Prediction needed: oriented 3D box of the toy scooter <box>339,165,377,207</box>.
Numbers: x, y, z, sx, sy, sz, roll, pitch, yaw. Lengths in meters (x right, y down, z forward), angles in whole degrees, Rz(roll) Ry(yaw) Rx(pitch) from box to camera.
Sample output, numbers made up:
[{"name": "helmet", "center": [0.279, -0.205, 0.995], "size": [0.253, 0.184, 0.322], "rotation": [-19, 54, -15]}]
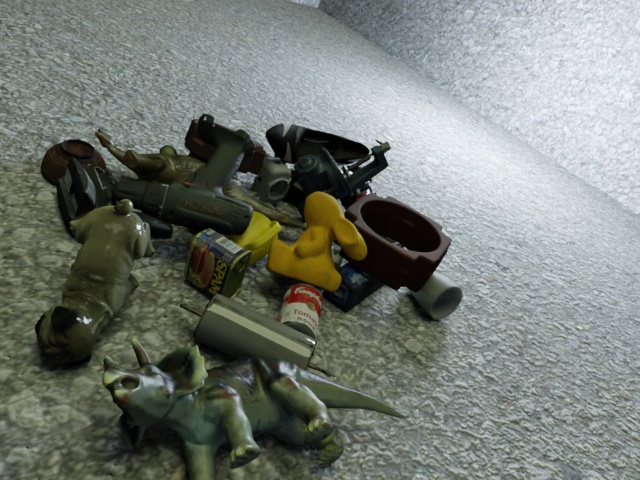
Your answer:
[{"name": "toy scooter", "center": [0.091, -0.142, 1.376], "size": [0.135, 0.075, 0.184], "rotation": [2, 35, -23]}]

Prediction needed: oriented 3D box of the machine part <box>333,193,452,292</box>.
[{"name": "machine part", "center": [0.143, 0.003, 1.059], "size": [0.202, 0.087, 0.201], "rotation": [33, 32, 13]}]

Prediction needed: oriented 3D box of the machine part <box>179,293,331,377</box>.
[{"name": "machine part", "center": [-0.095, 0.147, 0.796], "size": [0.243, 0.079, 0.079], "rotation": [24, 30, -1]}]

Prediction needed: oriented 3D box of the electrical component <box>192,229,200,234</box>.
[{"name": "electrical component", "center": [-0.200, 0.010, 0.940], "size": [0.094, 0.063, 0.021], "rotation": [43, 39, 11]}]

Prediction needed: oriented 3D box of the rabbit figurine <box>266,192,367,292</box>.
[{"name": "rabbit figurine", "center": [-0.002, -0.003, 0.949], "size": [0.163, 0.173, 0.121], "rotation": [9, -16, 22]}]

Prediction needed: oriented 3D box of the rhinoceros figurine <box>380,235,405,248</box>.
[{"name": "rhinoceros figurine", "center": [0.136, -0.017, 1.223], "size": [0.112, 0.073, 0.190], "rotation": [-4, 42, -43]}]

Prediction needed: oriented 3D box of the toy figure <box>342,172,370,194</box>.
[{"name": "toy figure", "center": [0.044, -0.146, 1.268], "size": [0.155, 0.064, 0.058], "rotation": [21, 3, 7]}]

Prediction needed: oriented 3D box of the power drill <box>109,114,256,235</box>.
[{"name": "power drill", "center": [-0.212, -0.115, 0.924], "size": [0.232, 0.086, 0.207], "rotation": [21, 56, -8]}]

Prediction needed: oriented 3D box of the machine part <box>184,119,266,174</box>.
[{"name": "machine part", "center": [-0.197, -0.198, 1.127], "size": [0.179, 0.056, 0.179], "rotation": [23, 16, -7]}]

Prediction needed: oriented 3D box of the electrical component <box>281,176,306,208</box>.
[{"name": "electrical component", "center": [-0.039, -0.117, 1.274], "size": [0.075, 0.047, 0.119], "rotation": [31, 32, 8]}]

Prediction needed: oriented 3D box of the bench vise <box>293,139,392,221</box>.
[{"name": "bench vise", "center": [0.056, -0.124, 1.159], "size": [0.223, 0.241, 0.129], "rotation": [57, 0, -37]}]

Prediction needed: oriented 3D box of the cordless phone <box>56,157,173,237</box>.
[{"name": "cordless phone", "center": [-0.355, -0.063, 0.947], "size": [0.184, 0.088, 0.147], "rotation": [11, 31, -44]}]

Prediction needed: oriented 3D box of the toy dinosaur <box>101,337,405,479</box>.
[{"name": "toy dinosaur", "center": [-0.087, 0.205, 0.686], "size": [0.404, 0.131, 0.192], "rotation": [5, 36, -41]}]

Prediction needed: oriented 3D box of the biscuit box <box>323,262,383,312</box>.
[{"name": "biscuit box", "center": [0.089, 0.070, 1.064], "size": [0.059, 0.062, 0.202], "rotation": [35, 32, 20]}]

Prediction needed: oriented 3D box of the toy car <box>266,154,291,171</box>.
[{"name": "toy car", "center": [-0.165, -0.189, 1.251], "size": [0.202, 0.089, 0.053], "rotation": [21, 30, -5]}]

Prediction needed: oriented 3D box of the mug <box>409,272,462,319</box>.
[{"name": "mug", "center": [0.237, 0.101, 1.115], "size": [0.109, 0.080, 0.107], "rotation": [10, 26, -40]}]

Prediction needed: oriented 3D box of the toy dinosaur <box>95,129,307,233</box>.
[{"name": "toy dinosaur", "center": [-0.223, -0.105, 1.069], "size": [0.471, 0.105, 0.199], "rotation": [28, 27, -4]}]

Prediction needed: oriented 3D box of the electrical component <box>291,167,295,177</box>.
[{"name": "electrical component", "center": [-0.031, -0.172, 1.366], "size": [0.102, 0.045, 0.078], "rotation": [38, 31, 20]}]

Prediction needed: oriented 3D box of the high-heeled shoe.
[{"name": "high-heeled shoe", "center": [0.000, -0.207, 1.185], "size": [0.145, 0.086, 0.248], "rotation": [7, 5, 31]}]

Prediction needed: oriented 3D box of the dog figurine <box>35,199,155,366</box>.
[{"name": "dog figurine", "center": [-0.298, 0.051, 0.712], "size": [0.121, 0.172, 0.191], "rotation": [8, 26, -9]}]
